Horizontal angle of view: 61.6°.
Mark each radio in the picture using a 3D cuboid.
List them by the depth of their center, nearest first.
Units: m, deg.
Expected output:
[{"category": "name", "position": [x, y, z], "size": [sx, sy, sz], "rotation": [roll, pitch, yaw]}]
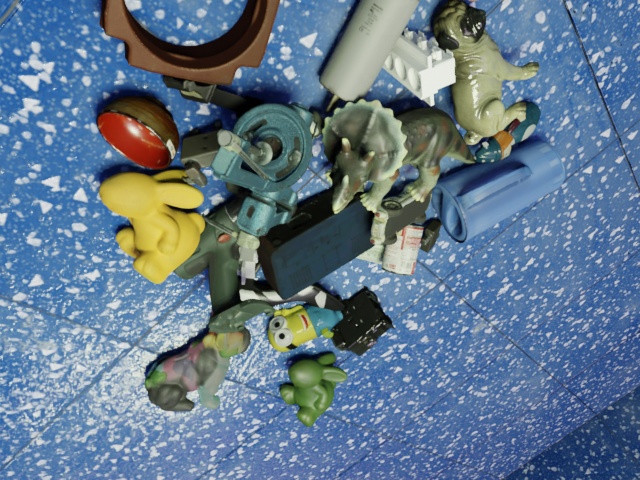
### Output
[{"category": "radio", "position": [-0.002, -0.003, 0.980], "size": [0.230, 0.073, 0.130], "rotation": [-32, 136, -16]}]

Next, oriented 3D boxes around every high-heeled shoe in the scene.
[{"category": "high-heeled shoe", "position": [-0.074, 0.131, 1.070], "size": [0.248, 0.086, 0.145], "rotation": [32, 93, -23]}]

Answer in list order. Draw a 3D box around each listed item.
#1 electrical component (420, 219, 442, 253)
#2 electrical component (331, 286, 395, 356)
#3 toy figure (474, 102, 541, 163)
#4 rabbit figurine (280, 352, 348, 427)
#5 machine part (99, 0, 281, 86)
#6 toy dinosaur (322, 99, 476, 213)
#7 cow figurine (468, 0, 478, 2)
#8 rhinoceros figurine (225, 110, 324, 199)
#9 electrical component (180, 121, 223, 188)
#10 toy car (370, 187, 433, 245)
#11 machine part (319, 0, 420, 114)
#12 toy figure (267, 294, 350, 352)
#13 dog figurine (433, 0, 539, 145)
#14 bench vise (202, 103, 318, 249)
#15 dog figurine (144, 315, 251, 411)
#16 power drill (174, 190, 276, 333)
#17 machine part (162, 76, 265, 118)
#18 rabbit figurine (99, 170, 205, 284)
[{"category": "electrical component", "position": [0.231, -0.006, 1.123], "size": [0.094, 0.021, 0.063], "rotation": [-42, 150, -44]}, {"category": "electrical component", "position": [0.083, 0.185, 1.186], "size": [0.134, 0.115, 0.058], "rotation": [-41, 132, 10]}, {"category": "toy figure", "position": [0.345, -0.193, 0.990], "size": [0.154, 0.058, 0.064], "rotation": [-46, 133, -13]}, {"category": "rabbit figurine", "position": [-0.015, 0.339, 1.272], "size": [0.159, 0.121, 0.170], "rotation": [-26, 138, -12]}, {"category": "machine part", "position": [-0.156, -0.305, 0.657], "size": [0.201, 0.087, 0.200], "rotation": [4, 126, -27]}, {"category": "toy dinosaur", "position": [0.146, -0.155, 0.880], "size": [0.405, 0.131, 0.192], "rotation": [-22, 156, -30]}, {"category": "cow figurine", "position": [0.185, -0.429, 0.716], "size": [0.127, 0.086, 0.194], "rotation": [-7, 132, -28]}, {"category": "rhinoceros figurine", "position": [-0.079, -0.144, 0.853], "size": [0.190, 0.073, 0.111], "rotation": [-24, 124, -2]}, {"category": "electrical component", "position": [-0.176, -0.127, 0.800], "size": [0.078, 0.102, 0.045], "rotation": [-16, 138, 2]}, {"category": "toy car", "position": [0.150, -0.053, 0.993], "size": [0.202, 0.056, 0.073], "rotation": [-30, 136, -45]}, {"category": "machine part", "position": [0.069, -0.290, 0.784], "size": [0.079, 0.079, 0.243], "rotation": [13, 123, -34]}, {"category": "toy figure", "position": [-0.026, 0.183, 1.157], "size": [0.180, 0.082, 0.089], "rotation": [-23, 133, -9]}, {"category": "dog figurine", "position": [0.230, -0.261, 0.854], "size": [0.190, 0.121, 0.172], "rotation": [20, 85, -33]}, {"category": "bench vise", "position": [-0.087, -0.092, 0.722], "size": [0.223, 0.129, 0.240], "rotation": [-56, 168, 8]}, {"category": "dog figurine", "position": [-0.244, 0.232, 1.082], "size": [0.191, 0.109, 0.219], "rotation": [6, 122, -26]}, {"category": "power drill", "position": [-0.140, 0.034, 0.881], "size": [0.232, 0.207, 0.086], "rotation": [-30, 156, 18]}, {"category": "machine part", "position": [-0.148, -0.204, 0.766], "size": [0.139, 0.084, 0.039], "rotation": [11, 95, -43]}, {"category": "rabbit figurine", "position": [-0.255, -0.039, 0.821], "size": [0.162, 0.122, 0.173], "rotation": [-33, 134, -2]}]
